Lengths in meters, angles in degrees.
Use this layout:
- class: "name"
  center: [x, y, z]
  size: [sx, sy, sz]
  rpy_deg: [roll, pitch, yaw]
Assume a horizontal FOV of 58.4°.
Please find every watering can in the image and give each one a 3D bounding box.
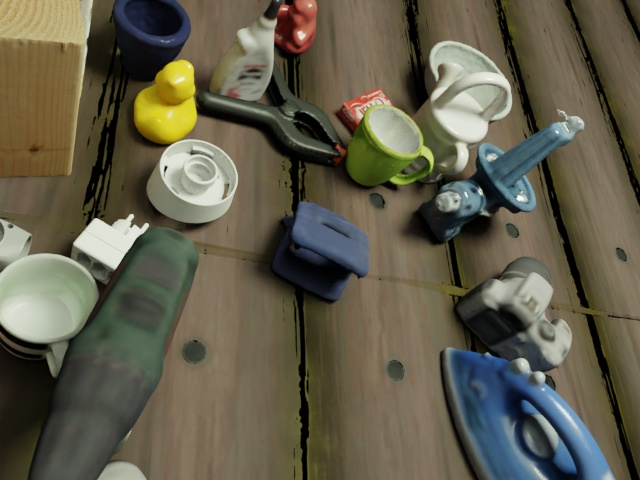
- class: "watering can"
  center: [0.192, -0.182, 0.838]
  size: [0.101, 0.193, 0.172]
  rpy_deg: [-12, 69, -32]

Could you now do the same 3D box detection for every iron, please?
- class: "iron"
  center: [0.249, 0.223, 0.667]
  size: [0.119, 0.141, 0.258]
  rpy_deg: [-20, 74, -35]

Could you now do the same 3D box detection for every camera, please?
- class: "camera"
  center: [0.287, 0.091, 0.789]
  size: [0.143, 0.100, 0.137]
  rpy_deg: [45, 52, 2]

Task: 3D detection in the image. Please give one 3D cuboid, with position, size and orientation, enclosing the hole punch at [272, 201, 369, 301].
- class: "hole punch"
  center: [0.006, 0.002, 0.698]
  size: [0.109, 0.091, 0.101]
  rpy_deg: [27, 53, -12]

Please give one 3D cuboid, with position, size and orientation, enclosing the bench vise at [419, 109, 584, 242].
- class: "bench vise"
  center: [0.258, -0.080, 0.797]
  size: [0.121, 0.219, 0.208]
  rpy_deg: [45, 52, 2]

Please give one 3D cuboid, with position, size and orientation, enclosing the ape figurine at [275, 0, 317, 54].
- class: "ape figurine"
  center: [-0.035, -0.331, 0.869]
  size: [0.076, 0.092, 0.078]
  rpy_deg: [2, 62, -27]

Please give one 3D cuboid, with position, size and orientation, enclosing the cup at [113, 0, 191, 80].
- class: "cup"
  center: [-0.221, -0.262, 0.729]
  size: [0.092, 0.094, 0.117]
  rpy_deg: [1, 62, -27]

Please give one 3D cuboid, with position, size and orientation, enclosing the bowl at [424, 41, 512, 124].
- class: "bowl"
  center: [0.240, -0.253, 0.980]
  size: [0.168, 0.074, 0.167]
  rpy_deg: [13, 57, -21]

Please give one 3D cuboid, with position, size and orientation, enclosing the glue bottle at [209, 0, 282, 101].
- class: "glue bottle"
  center: [-0.086, -0.245, 0.740]
  size: [0.078, 0.173, 0.037]
  rpy_deg: [-17, 71, -34]

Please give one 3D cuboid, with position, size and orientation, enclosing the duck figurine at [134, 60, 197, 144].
- class: "duck figurine"
  center: [-0.183, -0.177, 0.704]
  size: [0.078, 0.086, 0.104]
  rpy_deg: [24, 54, -13]

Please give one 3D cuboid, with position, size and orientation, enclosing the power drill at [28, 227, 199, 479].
- class: "power drill"
  center: [-0.169, 0.109, 0.468]
  size: [0.076, 0.208, 0.229]
  rpy_deg: [24, 54, -14]

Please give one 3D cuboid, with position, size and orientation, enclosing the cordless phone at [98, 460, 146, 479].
- class: "cordless phone"
  center: [-0.182, 0.221, 0.412]
  size: [0.148, 0.184, 0.094]
  rpy_deg: [-33, 81, -37]
